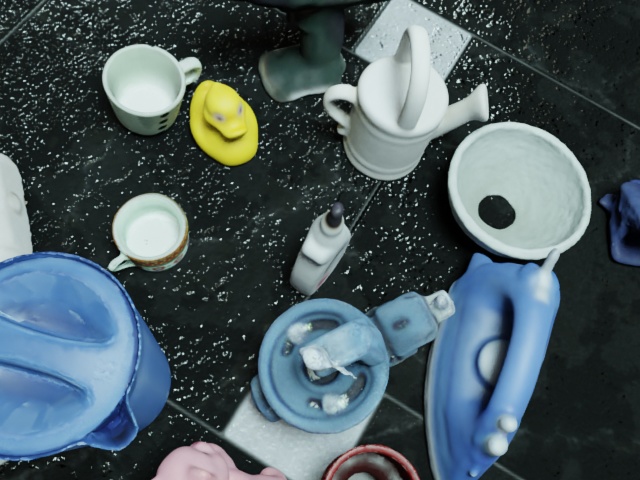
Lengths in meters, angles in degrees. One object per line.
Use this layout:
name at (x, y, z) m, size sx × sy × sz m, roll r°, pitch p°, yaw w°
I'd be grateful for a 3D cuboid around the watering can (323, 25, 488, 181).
watering can at (0.095, -0.152, 0.625) m, size 0.173 × 0.194 × 0.101 m, roll -16°, pitch 73°, yaw -12°

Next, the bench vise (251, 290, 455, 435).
bench vise at (0.030, 0.085, 0.520) m, size 0.121 × 0.219 × 0.208 m, roll 44°, pitch 72°, yaw 9°

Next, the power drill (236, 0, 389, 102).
power drill at (-0.019, -0.246, 0.636) m, size 0.230 × 0.208 × 0.075 m, roll -19°, pitch 74°, yaw -13°

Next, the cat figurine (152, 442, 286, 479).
cat figurine at (-0.092, 0.223, 0.512) m, size 0.128 × 0.117 × 0.067 m, roll 19°, pitch 70°, yaw 0°

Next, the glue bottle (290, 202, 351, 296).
glue bottle at (0.005, 0.002, 0.571) m, size 0.037 × 0.173 × 0.078 m, roll 32°, pitch 70°, yaw 5°

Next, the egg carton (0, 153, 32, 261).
egg carton at (-0.357, -0.018, 0.589) m, size 0.107 × 0.069 × 0.150 m, roll -16°, pitch 74°, yaw -12°

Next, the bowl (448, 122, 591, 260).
bowl at (0.219, -0.048, 0.667) m, size 0.167 × 0.074 × 0.167 m, roll 2°, pitch 71°, yaw -6°

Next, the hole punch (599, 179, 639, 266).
hole punch at (0.403, -0.026, 0.673) m, size 0.108 × 0.091 × 0.101 m, roll 6°, pitch 70°, yaw -5°

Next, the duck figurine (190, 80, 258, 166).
duck figurine at (-0.111, -0.146, 0.655) m, size 0.077 × 0.086 × 0.104 m, roll -26°, pitch 76°, yaw -14°

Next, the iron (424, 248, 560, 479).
iron at (0.178, 0.131, 0.565) m, size 0.118 × 0.141 × 0.258 m, roll 20°, pitch 70°, yaw 1°
